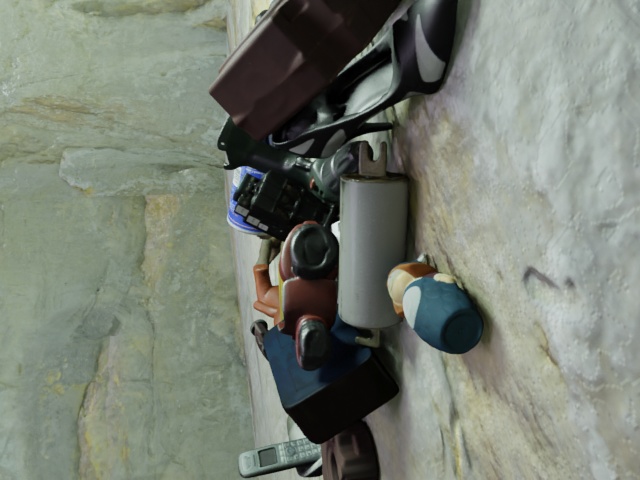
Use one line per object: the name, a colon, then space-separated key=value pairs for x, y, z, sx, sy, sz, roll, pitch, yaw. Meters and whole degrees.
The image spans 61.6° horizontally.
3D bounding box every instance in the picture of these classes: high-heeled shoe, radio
high-heeled shoe: x=0.032 y=-0.161 z=0.536 sx=0.248 sy=0.145 sz=0.086 roll=112 pitch=150 yaw=-64
radio: x=0.002 y=0.165 z=0.740 sx=0.073 sy=0.131 sz=0.230 roll=57 pitch=176 yaw=-19

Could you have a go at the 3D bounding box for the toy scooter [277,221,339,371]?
toy scooter: x=-0.018 y=0.073 z=0.686 sx=0.135 sy=0.075 sz=0.184 roll=124 pitch=147 yaw=-72

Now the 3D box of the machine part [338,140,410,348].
machine part: x=0.060 y=0.010 z=0.610 sx=0.079 sy=0.079 sz=0.243 roll=-135 pitch=43 yaw=-70

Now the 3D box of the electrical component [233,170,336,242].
electrical component: x=-0.057 y=-0.043 z=0.756 sx=0.058 sy=0.134 sz=0.115 roll=-66 pitch=11 yaw=-18

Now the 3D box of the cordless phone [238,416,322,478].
cordless phone: x=-0.059 y=0.358 z=0.965 sx=0.147 sy=0.184 sz=0.088 roll=-113 pitch=19 yaw=-54

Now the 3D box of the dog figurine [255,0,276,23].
dog figurine: x=-0.043 y=-0.385 z=0.887 sx=0.219 sy=0.108 sz=0.192 roll=111 pitch=155 yaw=-51

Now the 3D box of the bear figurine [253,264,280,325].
bear figurine: x=-0.068 y=0.126 z=1.086 sx=0.196 sy=0.120 sz=0.131 roll=-154 pitch=65 yaw=-73

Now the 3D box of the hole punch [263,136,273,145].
hole punch: x=-0.048 y=-0.191 z=0.905 sx=0.116 sy=0.092 sz=0.142 roll=-35 pitch=-50 yaw=-65

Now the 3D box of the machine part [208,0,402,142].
machine part: x=-0.016 y=-0.214 z=0.567 sx=0.201 sy=0.087 sz=0.201 roll=-23 pitch=29 yaw=50

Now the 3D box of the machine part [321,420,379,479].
machine part: x=0.041 y=0.355 z=0.822 sx=0.179 sy=0.056 sz=0.179 roll=176 pitch=90 yaw=-78

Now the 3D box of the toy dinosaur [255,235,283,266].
toy dinosaur: x=-0.091 y=-0.085 z=1.168 sx=0.471 sy=0.105 sz=0.199 roll=113 pitch=154 yaw=-52

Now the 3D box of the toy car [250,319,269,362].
toy car: x=-0.081 y=0.240 z=1.115 sx=0.202 sy=0.053 sz=0.089 roll=51 pitch=179 yaw=-38

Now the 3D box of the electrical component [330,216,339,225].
electrical component: x=-0.002 y=-0.003 z=0.923 sx=0.119 sy=0.048 sz=0.074 roll=169 pitch=98 yaw=-77

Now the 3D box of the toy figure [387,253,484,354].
toy figure: x=0.100 y=0.053 z=0.508 sx=0.064 sy=0.057 sz=0.155 roll=-53 pitch=19 yaw=5

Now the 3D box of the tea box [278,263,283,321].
tea box: x=-0.016 y=0.119 z=0.913 sx=0.068 sy=0.098 sz=0.169 roll=-171 pitch=80 yaw=-76

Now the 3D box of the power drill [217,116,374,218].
power drill: x=-0.034 y=-0.112 z=0.749 sx=0.232 sy=0.207 sz=0.086 roll=103 pitch=-172 yaw=-72
